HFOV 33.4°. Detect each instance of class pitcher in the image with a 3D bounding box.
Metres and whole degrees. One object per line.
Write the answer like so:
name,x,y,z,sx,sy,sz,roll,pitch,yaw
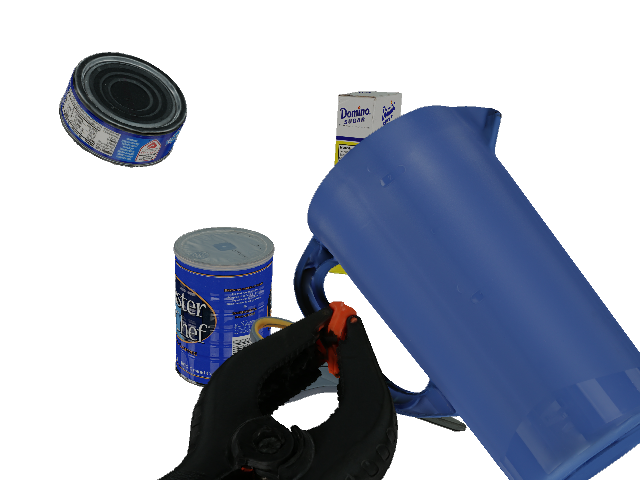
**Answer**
pitcher,0.099,0.047,0.688,0.144,0.243,0.149,-21,-26,-28

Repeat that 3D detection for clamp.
clamp,-0.011,0.092,0.387,0.120,0.039,0.171,25,49,18

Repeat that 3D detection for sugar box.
sugar box,0.045,-0.059,1.064,0.048,0.176,0.093,5,10,20

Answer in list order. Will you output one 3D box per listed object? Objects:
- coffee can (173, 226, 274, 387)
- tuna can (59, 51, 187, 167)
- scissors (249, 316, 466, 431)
coffee can,-0.101,0.069,1.114,0.103,0.140,0.103,2,22,-1
tuna can,-0.139,-0.094,0.757,0.085,0.086,0.034,0,-40,-34
scissors,0.013,0.129,0.888,0.202,0.016,0.096,31,49,23
